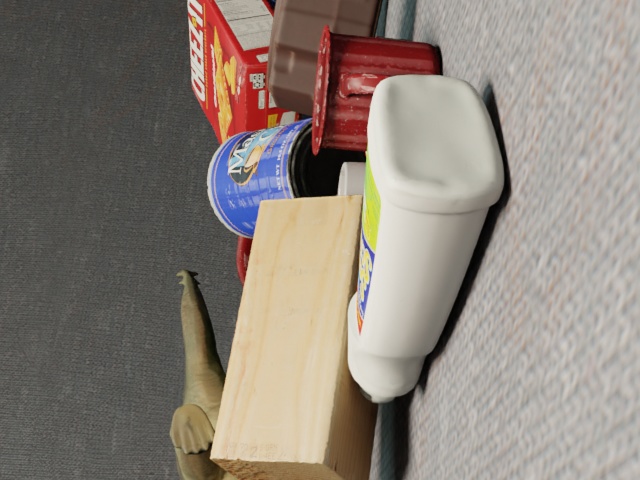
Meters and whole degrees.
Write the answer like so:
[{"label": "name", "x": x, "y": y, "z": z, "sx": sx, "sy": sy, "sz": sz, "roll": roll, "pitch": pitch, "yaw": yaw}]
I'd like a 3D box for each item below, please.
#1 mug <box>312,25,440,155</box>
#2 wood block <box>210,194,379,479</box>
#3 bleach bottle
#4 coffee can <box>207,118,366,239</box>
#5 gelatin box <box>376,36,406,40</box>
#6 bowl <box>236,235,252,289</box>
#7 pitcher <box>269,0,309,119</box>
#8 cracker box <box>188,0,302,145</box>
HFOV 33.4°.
[{"label": "mug", "x": 0.040, "y": -0.104, "z": 0.758, "sx": 0.117, "sy": 0.081, "sz": 0.093, "roll": 172, "pitch": 102, "yaw": -85}, {"label": "wood block", "x": -0.006, "y": 0.079, "z": 0.797, "sx": 0.090, "sy": 0.090, "sz": 0.206, "roll": 53, "pitch": -140, "yaw": -53}, {"label": "bleach bottle", "x": 0.052, "y": 0.025, "z": 0.656, "sx": 0.251, "sy": 0.068, "sz": 0.102, "roll": 97, "pitch": 172, "yaw": -47}, {"label": "coffee can", "x": -0.024, "y": -0.055, "z": 0.961, "sx": 0.141, "sy": 0.102, "sz": 0.103, "roll": -3, "pitch": 81, "yaw": 56}, {"label": "gelatin box", "x": 0.056, "y": -0.116, "z": 0.879, "sx": 0.089, "sy": 0.030, "sz": 0.073, "roll": -93, "pitch": 11, "yaw": -56}, {"label": "bowl", "x": -0.007, "y": 0.001, "z": 1.054, "sx": 0.162, "sy": 0.055, "sz": 0.162, "roll": -20, "pitch": 58, "yaw": 36}, {"label": "pitcher", "x": -0.013, "y": -0.223, "z": 1.255, "sx": 0.145, "sy": 0.149, "sz": 0.243, "roll": -125, "pitch": 31, "yaw": -47}, {"label": "cracker box", "x": -0.085, "y": -0.179, "z": 1.161, "sx": 0.214, "sy": 0.072, "sz": 0.164, "roll": -120, "pitch": 25, "yaw": -43}]
